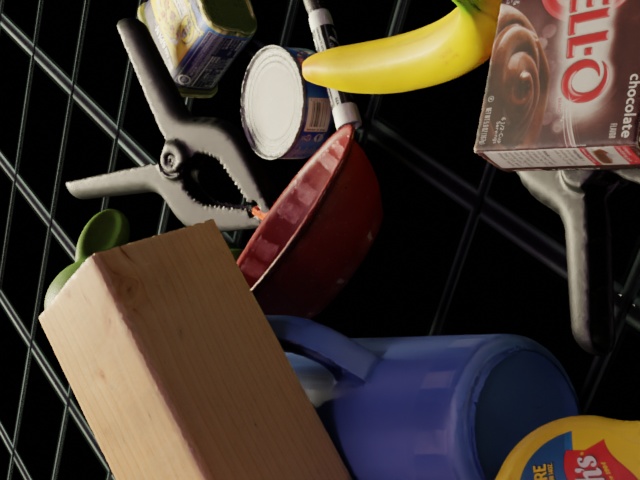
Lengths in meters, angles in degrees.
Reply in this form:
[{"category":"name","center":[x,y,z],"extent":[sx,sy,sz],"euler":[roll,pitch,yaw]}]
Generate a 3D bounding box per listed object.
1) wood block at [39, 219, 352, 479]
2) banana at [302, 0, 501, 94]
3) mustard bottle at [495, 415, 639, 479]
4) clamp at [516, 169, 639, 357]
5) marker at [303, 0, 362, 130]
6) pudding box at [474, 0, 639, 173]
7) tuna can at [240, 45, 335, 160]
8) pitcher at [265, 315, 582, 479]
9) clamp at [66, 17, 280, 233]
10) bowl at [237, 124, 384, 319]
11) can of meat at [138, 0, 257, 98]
[{"category":"wood block","center":[-0.067,0.105,0.612],"extent":[0.090,0.090,0.206],"euler":[-41,74,45]},{"category":"banana","center":[0.060,-0.122,0.666],"extent":[0.198,0.069,0.037],"euler":[-14,54,62]},{"category":"mustard bottle","center":[0.141,0.128,0.501],"extent":[0.192,0.058,0.096],"euler":[-16,68,22]},{"category":"clamp","center":[0.145,-0.026,0.570],"extent":[0.120,0.039,0.171],"euler":[-49,48,20]},{"category":"marker","center":[0.007,-0.137,0.777],"extent":[0.020,0.020,0.121],"euler":[-34,65,50]},{"category":"pudding box","center":[0.134,-0.092,0.546],"extent":[0.090,0.039,0.113],"euler":[1,75,41]},{"category":"tuna can","center":[-0.024,-0.104,0.810],"extent":[0.086,0.033,0.086],"euler":[6,97,54]},{"category":"pitcher","center":[0.031,0.113,0.662],"extent":[0.243,0.148,0.145],"euler":[-13,78,51]},{"category":"clamp","center":[-0.112,-0.077,0.864],"extent":[0.210,0.036,0.165],"euler":[25,111,25]},{"category":"bowl","center":[-0.005,0.001,0.733],"extent":[0.162,0.055,0.162],"euler":[-53,10,13]},{"category":"can of meat","center":[-0.102,-0.185,0.894],"extent":[0.084,0.057,0.102],"euler":[-45,57,44]}]
